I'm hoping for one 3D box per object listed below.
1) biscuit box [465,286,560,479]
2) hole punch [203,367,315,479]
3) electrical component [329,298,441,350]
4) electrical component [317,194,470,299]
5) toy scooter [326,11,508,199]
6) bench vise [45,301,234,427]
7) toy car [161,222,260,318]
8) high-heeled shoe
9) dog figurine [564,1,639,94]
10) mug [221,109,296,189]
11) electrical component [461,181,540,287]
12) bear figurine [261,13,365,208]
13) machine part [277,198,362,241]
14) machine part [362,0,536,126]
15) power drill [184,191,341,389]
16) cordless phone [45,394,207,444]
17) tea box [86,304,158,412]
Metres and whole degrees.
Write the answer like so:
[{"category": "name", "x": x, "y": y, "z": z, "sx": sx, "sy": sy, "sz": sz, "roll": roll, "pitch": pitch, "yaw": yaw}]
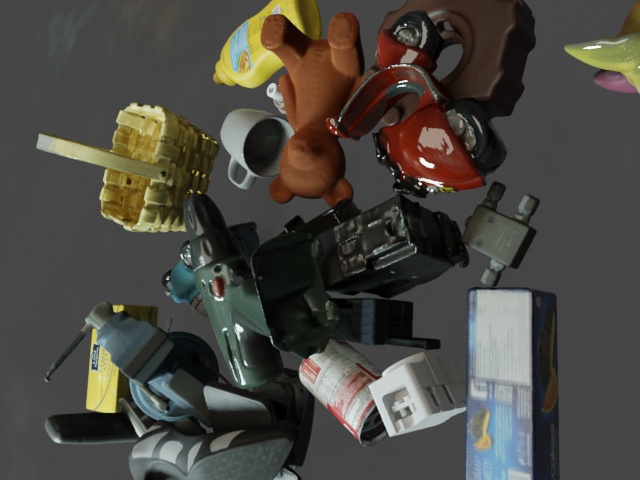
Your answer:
[{"category": "biscuit box", "x": 0.165, "y": 0.142, "z": 0.458, "sx": 0.059, "sy": 0.062, "sz": 0.202, "roll": -4, "pitch": 80, "yaw": 41}, {"category": "hole punch", "x": -0.066, "y": 0.211, "z": 0.645, "sx": 0.142, "sy": 0.092, "sz": 0.115, "roll": 3, "pitch": 108, "yaw": 33}, {"category": "electrical component", "x": 0.063, "y": 0.084, "z": 0.550, "sx": 0.119, "sy": 0.075, "sz": 0.047, "roll": -6, "pitch": 79, "yaw": 45}, {"category": "electrical component", "x": 0.063, "y": 0.016, "z": 0.537, "sx": 0.134, "sy": 0.115, "sz": 0.058, "roll": -29, "pitch": 60, "yaw": 35}, {"category": "toy scooter", "x": 0.077, "y": -0.108, "z": 0.496, "sx": 0.135, "sy": 0.075, "sz": 0.184, "roll": -32, "pitch": 68, "yaw": 22}, {"category": "bench vise", "x": -0.229, "y": 0.166, "z": 0.733, "sx": 0.129, "sy": 0.223, "sz": 0.241, "roll": -64, "pitch": 19, "yaw": -15}, {"category": "toy car", "x": -0.136, "y": 0.053, "z": 0.717, "sx": 0.161, "sy": 0.109, "sz": 0.103, "roll": -43, "pitch": 73, "yaw": 37}, {"category": "high-heeled shoe", "x": -0.126, "y": 0.233, "z": 0.623, "sx": 0.249, "sy": 0.086, "sz": 0.145, "roll": -29, "pitch": 25, "yaw": 15}, {"category": "dog figurine", "x": 0.277, "y": -0.086, "z": 0.376, "sx": 0.219, "sy": 0.108, "sz": 0.191, "roll": 31, "pitch": 105, "yaw": 45}, {"category": "mug", "x": -0.094, "y": -0.128, "z": 0.732, "sx": 0.107, "sy": 0.081, "sz": 0.109, "roll": 40, "pitch": 113, "yaw": 49}, {"category": "electrical component", "x": 0.167, "y": -0.005, "z": 0.510, "sx": 0.063, "sy": 0.021, "sz": 0.094, "roll": 32, "pitch": 104, "yaw": 41}, {"category": "bear figurine", "x": -0.011, "y": -0.142, "z": 0.624, "sx": 0.120, "sy": 0.132, "sz": 0.195, "roll": 10, "pitch": 82, "yaw": 20}, {"category": "machine part", "x": -0.001, "y": -0.002, "z": 0.632, "sx": 0.139, "sy": 0.039, "sz": 0.084, "roll": -30, "pitch": 76, "yaw": 47}, {"category": "machine part", "x": 0.129, "y": -0.186, "z": 0.555, "sx": 0.179, "sy": 0.056, "sz": 0.179, "roll": -9, "pitch": 76, "yaw": 39}, {"category": "power drill", "x": -0.075, "y": 0.043, "z": 0.555, "sx": 0.207, "sy": 0.086, "sz": 0.232, "roll": -15, "pitch": 91, "yaw": 53}, {"category": "cordless phone", "x": -0.265, "y": 0.272, "z": 0.733, "sx": 0.147, "sy": 0.184, "sz": 0.088, "roll": 32, "pitch": 99, "yaw": 41}, {"category": "tea box", "x": -0.323, "y": 0.191, "z": 0.877, "sx": 0.098, "sy": 0.068, "sz": 0.169, "roll": -9, "pitch": 77, "yaw": 40}]
